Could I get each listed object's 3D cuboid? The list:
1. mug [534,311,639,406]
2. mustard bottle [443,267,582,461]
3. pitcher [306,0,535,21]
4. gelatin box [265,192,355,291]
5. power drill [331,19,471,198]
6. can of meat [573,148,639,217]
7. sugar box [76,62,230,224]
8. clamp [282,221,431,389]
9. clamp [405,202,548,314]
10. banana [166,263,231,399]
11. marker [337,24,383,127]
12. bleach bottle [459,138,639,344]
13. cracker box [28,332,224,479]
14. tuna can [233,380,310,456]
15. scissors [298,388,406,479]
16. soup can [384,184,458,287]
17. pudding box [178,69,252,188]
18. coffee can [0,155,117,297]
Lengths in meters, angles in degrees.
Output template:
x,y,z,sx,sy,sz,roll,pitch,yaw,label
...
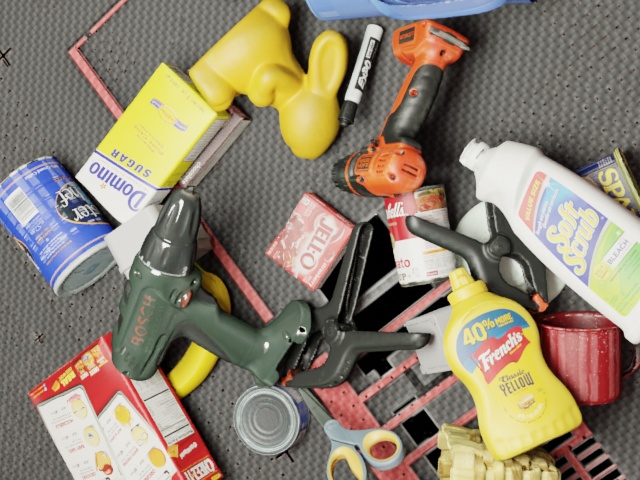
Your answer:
x,y,z,sx,sy,sz,roll,pitch,yaw,label
0.281,0.121,1.106,0.117,0.093,0.081,-5,97,-18,mug
0.178,0.116,1.068,0.096,0.058,0.192,-23,76,-4,mustard bottle
0.101,-0.292,1.113,0.243,0.149,0.145,-4,94,22,pitcher
-0.008,0.001,1.221,0.073,0.030,0.089,37,104,13,gelatin box
0.081,-0.133,1.137,0.057,0.185,0.187,21,85,-21,power drill
0.292,-0.032,1.105,0.084,0.057,0.102,-25,85,20,can of meat
-0.194,-0.107,1.228,0.093,0.048,0.176,43,104,11,sugar box
0.023,0.091,1.190,0.210,0.036,0.164,-41,55,35,clamp
0.186,-0.001,1.119,0.171,0.039,0.120,44,84,-3,clamp
-0.146,0.118,1.266,0.070,0.037,0.198,21,108,13,banana
0.044,-0.181,1.179,0.020,0.020,0.121,14,77,17,marker
0.242,-0.012,1.062,0.251,0.068,0.103,38,107,16,bleach bottle
-0.233,0.231,1.272,0.164,0.072,0.214,-36,82,33,cracker box
-0.057,0.207,1.246,0.086,0.033,0.086,1,92,19,tuna can
0.034,0.203,1.160,0.096,0.202,0.016,-25,121,4,scissors
0.111,-0.005,1.160,0.069,0.068,0.102,-11,90,19,soup can
-0.150,-0.130,1.257,0.090,0.039,0.114,44,106,11,pudding box
-0.316,-0.016,1.286,0.103,0.102,0.140,-44,79,16,coffee can
